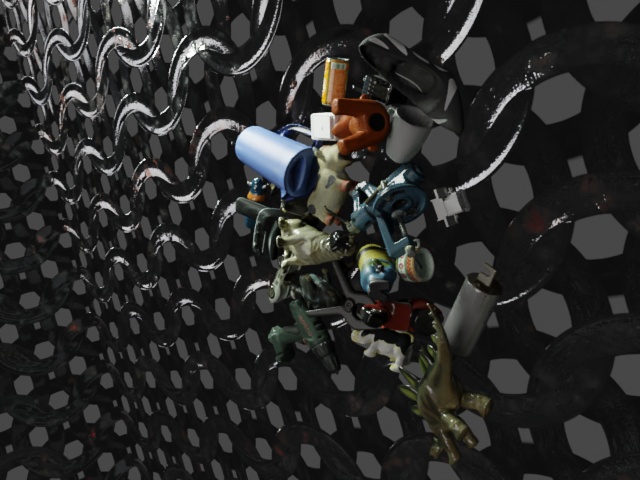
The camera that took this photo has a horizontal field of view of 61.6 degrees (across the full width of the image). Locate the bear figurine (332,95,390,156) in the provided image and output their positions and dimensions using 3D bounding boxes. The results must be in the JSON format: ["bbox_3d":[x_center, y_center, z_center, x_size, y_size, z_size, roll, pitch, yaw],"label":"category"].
[{"bbox_3d":[0.068,-0.246,1.162,0.196,0.132,0.120,-159,59,-69],"label":"bear figurine"}]

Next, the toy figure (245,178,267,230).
[{"bbox_3d":[-0.185,-0.107,1.547,0.058,0.064,0.154,-110,29,-66],"label":"toy figure"}]

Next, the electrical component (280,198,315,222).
[{"bbox_3d":[-0.052,-0.081,1.384,0.102,0.078,0.045,23,151,20],"label":"electrical component"}]

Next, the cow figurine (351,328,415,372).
[{"bbox_3d":[0.149,0.238,1.300,0.168,0.068,0.098,25,113,35],"label":"cow figurine"}]

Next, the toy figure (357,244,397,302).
[{"bbox_3d":[0.126,0.067,1.205,0.089,0.180,0.082,33,114,-7],"label":"toy figure"}]

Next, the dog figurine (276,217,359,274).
[{"bbox_3d":[-0.002,0.000,1.327,0.172,0.191,0.121,-92,-6,-50],"label":"dog figurine"}]

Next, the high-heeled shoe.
[{"bbox_3d":[0.180,-0.305,1.049,0.249,0.145,0.086,58,136,18],"label":"high-heeled shoe"}]

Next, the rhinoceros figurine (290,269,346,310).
[{"bbox_3d":[-0.001,0.138,1.428,0.191,0.073,0.111,20,126,39],"label":"rhinoceros figurine"}]

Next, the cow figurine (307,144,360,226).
[{"bbox_3d":[0.026,-0.144,1.297,0.127,0.085,0.194,31,112,24],"label":"cow figurine"}]

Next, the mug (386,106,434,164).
[{"bbox_3d":[0.172,-0.222,1.132,0.110,0.081,0.107,42,136,26],"label":"mug"}]

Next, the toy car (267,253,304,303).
[{"bbox_3d":[-0.092,0.099,1.500,0.056,0.073,0.201,41,128,30],"label":"toy car"}]

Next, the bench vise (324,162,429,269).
[{"bbox_3d":[0.145,-0.047,1.148,0.224,0.128,0.241,-32,46,22],"label":"bench vise"}]

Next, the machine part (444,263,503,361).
[{"bbox_3d":[0.308,0.155,1.105,0.079,0.079,0.243,38,125,32],"label":"machine part"}]

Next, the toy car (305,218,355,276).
[{"bbox_3d":[0.010,0.015,1.390,0.202,0.053,0.089,36,128,32],"label":"toy car"}]

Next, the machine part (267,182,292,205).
[{"bbox_3d":[-0.094,-0.126,1.464,0.139,0.039,0.084,53,125,23],"label":"machine part"}]

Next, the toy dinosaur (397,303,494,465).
[{"bbox_3d":[0.257,0.329,1.149,0.199,0.105,0.470,38,144,37],"label":"toy dinosaur"}]

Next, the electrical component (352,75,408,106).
[{"bbox_3d":[0.127,-0.327,1.151,0.119,0.075,0.047,37,127,36],"label":"electrical component"}]

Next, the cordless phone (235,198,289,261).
[{"bbox_3d":[-0.171,-0.033,1.504,0.184,0.089,0.146,24,118,23],"label":"cordless phone"}]

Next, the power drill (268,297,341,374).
[{"bbox_3d":[-0.051,0.289,1.514,0.207,0.086,0.232,-35,75,49],"label":"power drill"}]

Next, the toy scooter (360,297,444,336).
[{"bbox_3d":[0.178,0.155,1.201,0.135,0.184,0.075,-98,13,-74],"label":"toy scooter"}]
